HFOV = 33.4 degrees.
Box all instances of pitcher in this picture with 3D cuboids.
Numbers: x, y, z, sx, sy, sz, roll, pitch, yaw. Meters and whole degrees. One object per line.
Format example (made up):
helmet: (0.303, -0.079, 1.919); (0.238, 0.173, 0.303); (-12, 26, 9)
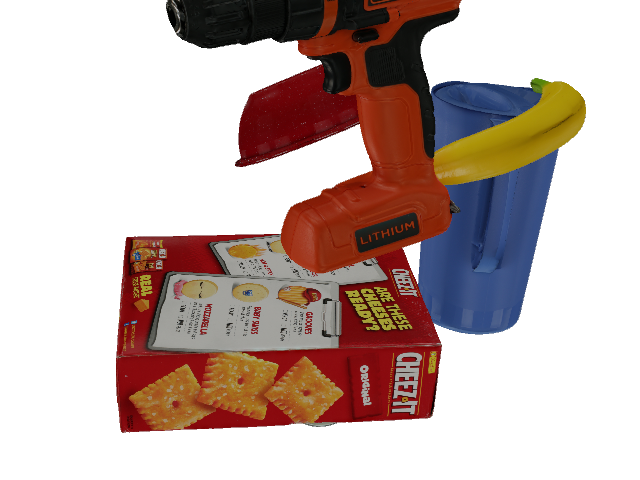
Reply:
pitcher: (0.163, -0.029, 1.063); (0.148, 0.243, 0.145); (-16, 30, -42)

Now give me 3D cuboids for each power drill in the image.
power drill: (0.010, -0.078, 0.601); (0.184, 0.188, 0.057); (-17, 33, -22)

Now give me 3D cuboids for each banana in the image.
banana: (0.148, -0.080, 0.794); (0.070, 0.037, 0.197); (-1, 22, 41)

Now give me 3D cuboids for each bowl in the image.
bowl: (-0.010, -0.119, 0.934); (0.162, 0.055, 0.162); (-22, 9, 4)

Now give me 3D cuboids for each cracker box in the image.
cracker box: (-0.036, 0.062, 0.772); (0.213, 0.072, 0.164); (-1, 29, -8)

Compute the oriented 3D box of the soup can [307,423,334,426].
soup can: (-0.006, 0.114, 0.970); (0.068, 0.068, 0.102); (0, 24, -10)
